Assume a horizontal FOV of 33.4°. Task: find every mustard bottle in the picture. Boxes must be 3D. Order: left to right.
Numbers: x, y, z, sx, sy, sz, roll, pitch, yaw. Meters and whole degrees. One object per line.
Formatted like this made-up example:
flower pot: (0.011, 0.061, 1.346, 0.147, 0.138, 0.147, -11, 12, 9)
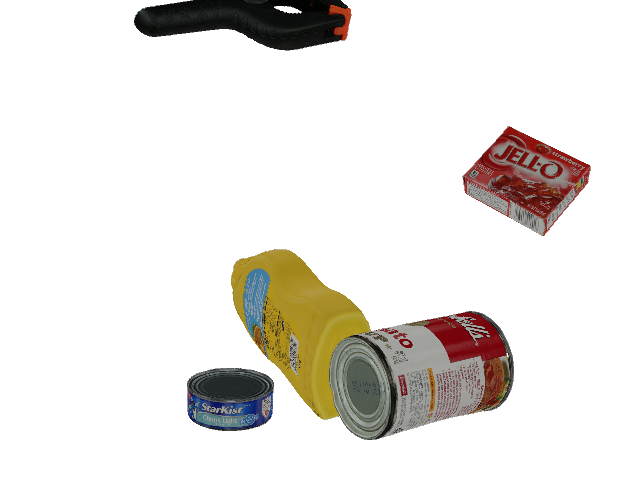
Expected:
mustard bottle: (-0.027, 0.061, 0.891, 0.058, 0.096, 0.192, -13, 29, -26)

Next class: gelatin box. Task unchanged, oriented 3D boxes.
gelatin box: (0.185, -0.055, 0.961, 0.089, 0.073, 0.030, 32, -25, 27)

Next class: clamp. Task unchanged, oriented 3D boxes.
clamp: (-0.059, -0.205, 0.876, 0.171, 0.120, 0.039, 8, -27, -6)

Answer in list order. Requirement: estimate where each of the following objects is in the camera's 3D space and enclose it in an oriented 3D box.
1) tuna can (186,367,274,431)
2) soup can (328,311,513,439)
tuna can: (-0.089, 0.156, 1.052, 0.086, 0.034, 0.086, 2, 14, -1)
soup can: (0.065, 0.087, 0.690, 0.102, 0.068, 0.069, -7, 4, -34)
